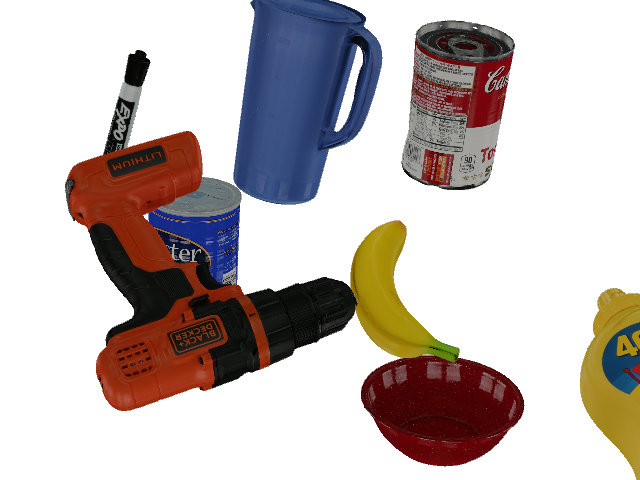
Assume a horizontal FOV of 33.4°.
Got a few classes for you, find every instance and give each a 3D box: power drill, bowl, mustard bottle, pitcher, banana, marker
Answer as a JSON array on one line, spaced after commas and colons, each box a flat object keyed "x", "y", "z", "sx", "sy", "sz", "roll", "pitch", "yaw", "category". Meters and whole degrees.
[{"x": -0.088, "y": 0.013, "z": 0.753, "sx": 0.184, "sy": 0.188, "sz": 0.057, "roll": -18, "pitch": -30, "yaw": -18, "category": "power drill"}, {"x": 0.120, "y": 0.177, "z": 1.069, "sx": 0.162, "sy": 0.055, "sz": 0.162, "roll": 1, "pitch": 24, "yaw": 0, "category": "bowl"}, {"x": 0.200, "y": 0.090, "z": 0.595, "sx": 0.096, "sy": 0.058, "sz": 0.192, "roll": -9, "pitch": 35, "yaw": -6, "category": "mustard bottle"}, {"x": -0.025, "y": -0.167, "z": 1.288, "sx": 0.144, "sy": 0.243, "sz": 0.149, "roll": 6, "pitch": 23, "yaw": -15, "category": "pitcher"}, {"x": 0.058, "y": 0.041, "z": 0.901, "sx": 0.069, "sy": 0.037, "sz": 0.198, "roll": 9, "pitch": 32, "yaw": -17, "category": "banana"}, {"x": -0.167, "y": -0.105, "z": 0.910, "sx": 0.020, "sy": 0.121, "sz": 0.020, "roll": 17, "pitch": 24, "yaw": -8, "category": "marker"}]

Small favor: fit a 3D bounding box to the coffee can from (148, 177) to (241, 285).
[{"x": -0.142, "y": 0.011, "z": 1.197, "sx": 0.103, "sy": 0.140, "sz": 0.103, "roll": 3, "pitch": 24, "yaw": -2, "category": "coffee can"}]

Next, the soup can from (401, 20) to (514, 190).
[{"x": 0.095, "y": -0.095, "z": 0.754, "sx": 0.068, "sy": 0.102, "sz": 0.068, "roll": 4, "pitch": 31, "yaw": -2, "category": "soup can"}]
